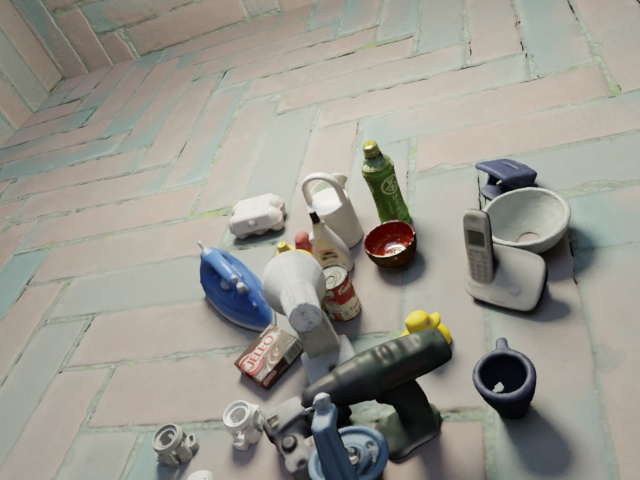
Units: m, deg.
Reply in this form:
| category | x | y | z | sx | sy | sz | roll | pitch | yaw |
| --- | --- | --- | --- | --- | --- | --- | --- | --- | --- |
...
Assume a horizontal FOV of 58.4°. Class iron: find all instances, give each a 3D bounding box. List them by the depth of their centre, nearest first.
| category | x | y | z | sx | sy | sz | roll | pitch | yaw |
| --- | --- | --- | --- | --- | --- | --- | --- | --- | --- |
| iron | -0.188 | 0.094 | 1.247 | 0.119 | 0.142 | 0.257 | -38 | 40 | -16 |

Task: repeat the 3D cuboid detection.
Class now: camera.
| category | x | y | z | sx | sy | sz | roll | pitch | yaw |
| --- | --- | --- | --- | --- | --- | --- | --- | --- | --- |
| camera | -0.013 | 0.305 | 0.938 | 0.137 | 0.101 | 0.142 | -34 | 39 | -11 |

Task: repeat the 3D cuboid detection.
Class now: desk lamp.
| category | x | y | z | sx | sy | sz | roll | pitch | yaw |
| --- | --- | --- | --- | --- | --- | --- | --- | --- | --- |
| desk lamp | -0.015 | 0.147 | 1.032 | 0.118 | 0.214 | 0.202 | -27 | 38 | -2 |

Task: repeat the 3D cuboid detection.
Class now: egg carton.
| category | x | y | z | sx | sy | sz | roll | pitch | yaw |
| --- | --- | --- | --- | --- | --- | --- | --- | --- | --- |
| egg carton | -0.161 | -0.060 | 1.471 | 0.150 | 0.070 | 0.107 | -13 | 39 | 15 |

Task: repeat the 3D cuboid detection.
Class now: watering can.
| category | x | y | z | sx | sy | sz | roll | pitch | yaw |
| --- | --- | --- | --- | --- | --- | --- | --- | --- | --- |
| watering can | 0.022 | -0.079 | 1.291 | 0.100 | 0.194 | 0.172 | -16 | 39 | 11 |

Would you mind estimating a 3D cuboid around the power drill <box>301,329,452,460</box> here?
| category | x | y | z | sx | sy | sz | roll | pitch | yaw |
| --- | --- | --- | --- | --- | --- | --- | --- | --- | --- |
| power drill | 0.103 | 0.238 | 0.866 | 0.230 | 0.209 | 0.075 | -31 | 38 | -7 |

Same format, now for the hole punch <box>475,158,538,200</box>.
| category | x | y | z | sx | sy | sz | roll | pitch | yaw |
| --- | --- | --- | --- | --- | --- | --- | --- | --- | --- |
| hole punch | 0.402 | -0.141 | 1.239 | 0.101 | 0.091 | 0.108 | -35 | 39 | -12 |

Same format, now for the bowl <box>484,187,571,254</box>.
| category | x | y | z | sx | sy | sz | roll | pitch | yaw |
| --- | --- | --- | --- | --- | --- | --- | --- | --- | --- |
| bowl | 0.401 | -0.023 | 1.115 | 0.167 | 0.075 | 0.167 | -15 | 39 | 13 |

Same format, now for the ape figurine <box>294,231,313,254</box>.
| category | x | y | z | sx | sy | sz | roll | pitch | yaw |
| --- | --- | --- | --- | --- | --- | --- | --- | --- | --- |
| ape figurine | -0.032 | 0.018 | 1.291 | 0.077 | 0.092 | 0.076 | 20 | 56 | 43 |

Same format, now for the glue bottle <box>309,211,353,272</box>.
| category | x | y | z | sx | sy | sz | roll | pitch | yaw |
| --- | --- | --- | --- | --- | --- | --- | --- | --- | --- |
| glue bottle | 0.011 | 0.004 | 1.217 | 0.078 | 0.173 | 0.037 | -16 | 39 | 12 |

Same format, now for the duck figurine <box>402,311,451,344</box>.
| category | x | y | z | sx | sy | sz | roll | pitch | yaw |
| --- | --- | --- | --- | --- | --- | --- | --- | --- | --- |
| duck figurine | 0.174 | 0.164 | 1.013 | 0.104 | 0.086 | 0.077 | -23 | 38 | 2 |

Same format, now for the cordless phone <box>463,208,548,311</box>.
| category | x | y | z | sx | sy | sz | roll | pitch | yaw |
| --- | --- | --- | --- | --- | --- | --- | --- | --- | --- |
| cordless phone | 0.319 | 0.030 | 1.008 | 0.147 | 0.185 | 0.094 | 12 | 51 | 38 |

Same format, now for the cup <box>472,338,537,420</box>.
| category | x | y | z | sx | sy | sz | roll | pitch | yaw |
| --- | --- | --- | --- | --- | --- | --- | --- | --- | --- |
| cup | 0.286 | 0.219 | 0.879 | 0.091 | 0.095 | 0.118 | -9 | 41 | 19 |

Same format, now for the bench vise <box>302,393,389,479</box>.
| category | x | y | z | sx | sy | sz | roll | pitch | yaw |
| --- | --- | --- | --- | --- | --- | --- | --- | --- | --- |
| bench vise | 0.043 | 0.324 | 0.789 | 0.121 | 0.220 | 0.207 | -23 | 38 | 3 |
